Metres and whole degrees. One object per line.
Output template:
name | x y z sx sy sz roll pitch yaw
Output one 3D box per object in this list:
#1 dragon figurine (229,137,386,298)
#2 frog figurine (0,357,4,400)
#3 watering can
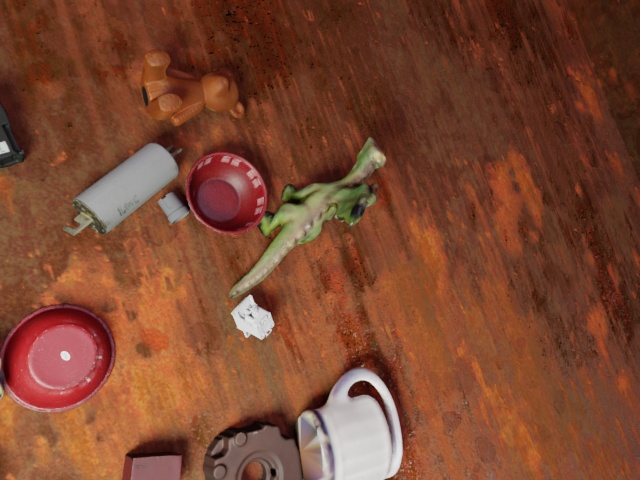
dragon figurine | 0.003 -0.049 0.977 0.121 0.240 0.418 46 56 -19
frog figurine | -0.514 0.187 0.682 0.160 0.120 0.139 19 69 12
watering can | 0.069 0.421 0.953 0.225 0.103 0.351 -1 76 -32
